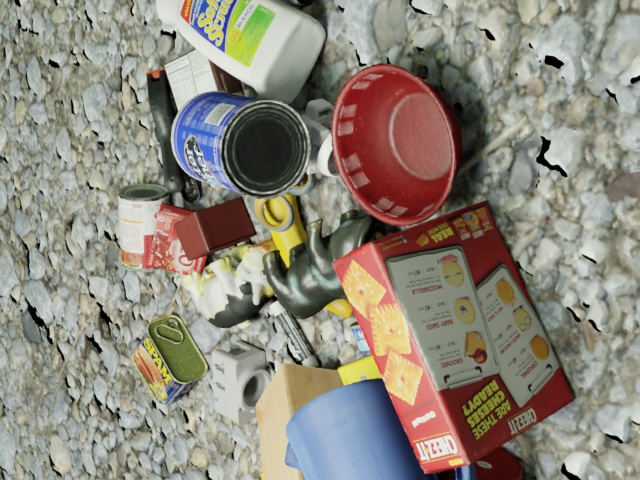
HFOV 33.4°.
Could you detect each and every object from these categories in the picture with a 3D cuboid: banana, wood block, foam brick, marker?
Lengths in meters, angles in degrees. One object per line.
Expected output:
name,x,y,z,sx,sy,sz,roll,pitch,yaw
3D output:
banana,-0.021,0.003,1.223,0.070,0.037,0.198,-24,87,49
wood block,-0.006,0.252,1.193,0.206,0.090,0.091,-101,29,-42
foam brick,-0.129,-0.013,1.302,0.053,0.078,0.051,-24,88,48
marker,-0.024,0.127,1.288,0.020,0.020,0.121,-44,73,46

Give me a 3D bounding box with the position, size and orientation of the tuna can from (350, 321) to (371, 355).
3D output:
tuna can,0.076,0.089,1.116,0.086,0.085,0.034,-21,91,49

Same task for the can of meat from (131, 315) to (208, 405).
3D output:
can of meat,-0.211,0.168,1.476,0.102,0.057,0.084,57,140,15

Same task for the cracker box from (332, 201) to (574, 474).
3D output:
cracker box,0.126,0.087,1.003,0.072,0.163,0.214,-28,83,50

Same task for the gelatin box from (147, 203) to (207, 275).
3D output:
gelatin box,-0.177,0.001,1.366,0.073,0.030,0.089,15,126,-4

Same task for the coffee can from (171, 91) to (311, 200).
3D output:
coffee can,-0.086,-0.103,1.132,0.140,0.102,0.103,21,121,60

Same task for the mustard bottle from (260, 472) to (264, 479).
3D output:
mustard bottle,-0.026,0.356,1.348,0.096,0.058,0.191,-32,80,47

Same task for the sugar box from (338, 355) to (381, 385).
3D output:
sugar box,0.102,0.154,1.144,0.177,0.048,0.093,-29,82,49

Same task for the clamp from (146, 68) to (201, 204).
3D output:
clamp,-0.183,-0.125,1.329,0.120,0.039,0.171,88,171,-76

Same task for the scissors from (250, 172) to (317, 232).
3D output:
scissors,-0.091,-0.065,1.232,0.202,0.016,0.096,9,89,34

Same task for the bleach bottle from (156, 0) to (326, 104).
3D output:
bleach bottle,-0.110,-0.241,1.193,0.251,0.068,0.102,31,94,37

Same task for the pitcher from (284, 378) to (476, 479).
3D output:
pitcher,0.073,0.261,1.041,0.149,0.144,0.243,112,142,-50

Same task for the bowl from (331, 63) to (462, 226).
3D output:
bowl,0.086,-0.098,1.057,0.162,0.055,0.162,20,118,41

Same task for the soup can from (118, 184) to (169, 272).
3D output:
soup can,-0.234,-0.018,1.421,0.069,0.068,0.102,21,119,41

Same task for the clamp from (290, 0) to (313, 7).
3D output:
clamp,-0.057,-0.352,1.126,0.210,0.036,0.165,36,127,35

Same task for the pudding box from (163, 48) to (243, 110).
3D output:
pudding box,-0.135,-0.173,1.279,0.090,0.039,0.113,-13,93,48

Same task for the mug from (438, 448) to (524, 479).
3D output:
mug,0.156,0.254,1.101,0.117,0.093,0.081,-120,37,-59
